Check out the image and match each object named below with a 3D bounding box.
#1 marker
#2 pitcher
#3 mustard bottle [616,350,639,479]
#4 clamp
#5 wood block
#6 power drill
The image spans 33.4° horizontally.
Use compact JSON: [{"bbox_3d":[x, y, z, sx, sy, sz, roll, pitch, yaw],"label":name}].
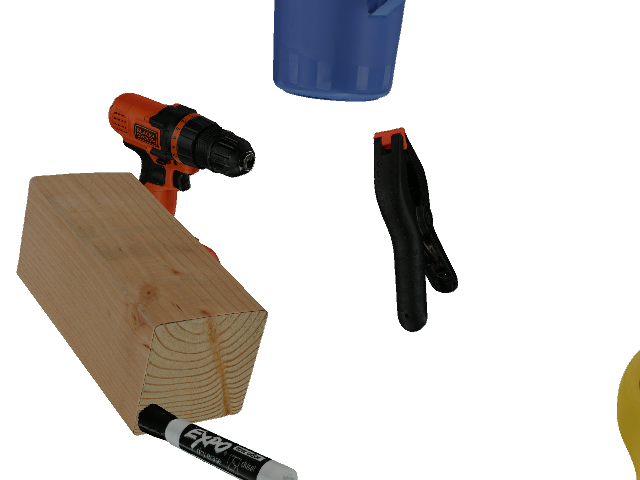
[{"bbox_3d":[-0.065,0.123,0.631,0.121,0.020,0.020,16,10,37],"label":"marker"},{"bbox_3d":[0.026,-0.245,0.919,0.145,0.243,0.149,7,16,7],"label":"pitcher"},{"bbox_3d":[0.198,0.096,0.530,0.096,0.058,0.191,4,39,10],"label":"mustard bottle"},{"bbox_3d":[0.076,-0.008,0.922,0.039,0.171,0.120,-14,18,20],"label":"clamp"},{"bbox_3d":[-0.137,0.037,0.781,0.090,0.091,0.206,-6,33,-38],"label":"wood block"},{"bbox_3d":[-0.142,-0.049,1.112,0.185,0.188,0.057,25,36,32],"label":"power drill"}]
